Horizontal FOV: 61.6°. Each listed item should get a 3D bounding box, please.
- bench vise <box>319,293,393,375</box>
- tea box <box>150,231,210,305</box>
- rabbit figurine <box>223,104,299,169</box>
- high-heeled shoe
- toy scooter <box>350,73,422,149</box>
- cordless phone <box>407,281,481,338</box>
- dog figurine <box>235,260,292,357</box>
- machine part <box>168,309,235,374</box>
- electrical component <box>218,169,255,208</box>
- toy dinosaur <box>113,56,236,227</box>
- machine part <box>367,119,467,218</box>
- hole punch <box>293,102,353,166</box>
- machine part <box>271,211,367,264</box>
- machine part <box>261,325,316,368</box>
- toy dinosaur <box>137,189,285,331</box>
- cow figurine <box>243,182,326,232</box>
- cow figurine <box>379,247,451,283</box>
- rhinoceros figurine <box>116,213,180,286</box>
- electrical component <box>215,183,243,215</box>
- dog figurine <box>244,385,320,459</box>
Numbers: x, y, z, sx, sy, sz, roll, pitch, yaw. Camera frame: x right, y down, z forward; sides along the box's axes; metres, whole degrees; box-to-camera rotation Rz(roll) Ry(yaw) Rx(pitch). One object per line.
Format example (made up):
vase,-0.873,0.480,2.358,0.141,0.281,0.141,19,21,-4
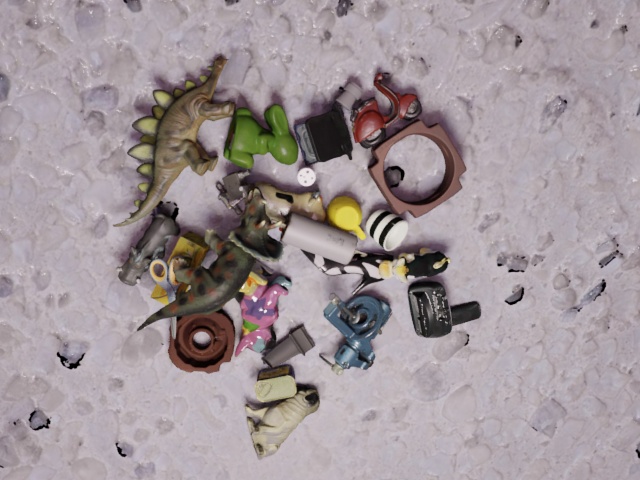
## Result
bench vise,0.072,0.214,1.315,0.223,0.129,0.240,-44,132,-3
tea box,-0.337,0.071,1.309,0.068,0.098,0.169,29,99,-6
rabbit figurine,-0.130,-0.239,1.276,0.170,0.121,0.159,12,92,-23
high-heeled shoe,0.062,0.029,1.329,0.248,0.086,0.145,41,92,-12
toy scooter,0.140,-0.312,1.278,0.184,0.075,0.135,-35,99,0
cordless phone,0.324,0.166,1.371,0.184,0.089,0.146,-14,99,-11
dog figurine,-0.172,0.176,1.330,0.191,0.108,0.219,29,99,-7
machine part,-0.297,0.250,1.360,0.179,0.056,0.179,0,98,-3
electrical component,-0.197,-0.119,1.264,0.102,0.045,0.078,-6,110,37
toy dinosaur,-0.337,-0.224,1.262,0.199,0.105,0.471,23,88,2
machine part,0.231,-0.171,1.299,0.201,0.087,0.201,-34,99,5
hole punch,0.007,-0.243,1.287,0.116,0.092,0.142,-23,98,-28
machine part,-0.003,-0.004,1.252,0.243,0.079,0.079,21,98,-10
machine part,-0.084,0.282,1.379,0.139,0.039,0.084,-30,110,-4
toy dinosaur,-0.225,0.081,1.186,0.405,0.192,0.131,-53,126,-10
cow figurine,-0.077,-0.084,1.304,0.195,0.085,0.127,21,104,-5
cow figurine,0.232,0.067,1.309,0.167,0.098,0.068,-12,99,-24
rhinoceros figurine,-0.412,0.025,1.292,0.073,0.112,0.190,35,88,-10
electrical component,-0.212,-0.110,1.322,0.063,0.021,0.094,-35,98,3
dog figurine,-0.086,0.474,1.392,0.191,0.121,0.172,-13,134,-17
